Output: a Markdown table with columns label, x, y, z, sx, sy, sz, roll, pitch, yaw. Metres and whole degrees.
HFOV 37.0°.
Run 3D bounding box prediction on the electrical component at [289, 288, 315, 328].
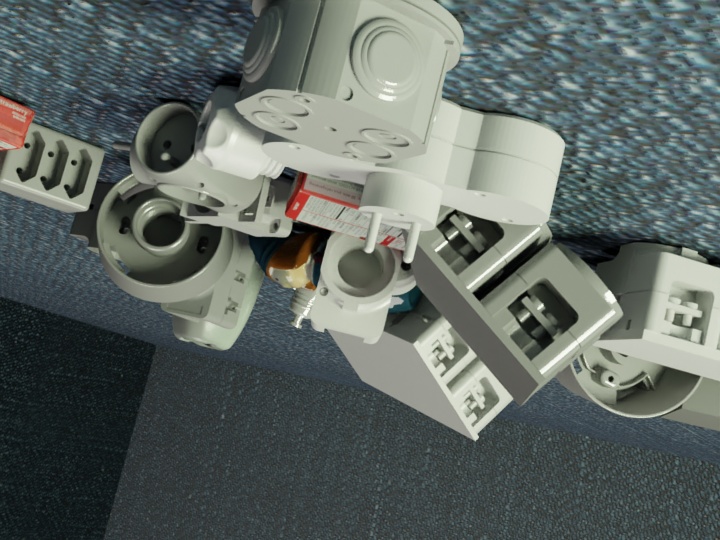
| label | x | y | z | sx | sy | sz | roll | pitch | yaw |
| --- | --- | --- | --- | --- | --- | --- | --- | --- | --- |
| electrical component | -0.039 | 0.013 | 0.927 | 0.040 | 0.078 | 0.040 | 26 | 180 | 0 |

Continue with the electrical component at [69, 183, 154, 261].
| label | x | y | z | sx | sy | sz | roll | pitch | yaw |
| --- | --- | --- | --- | --- | --- | --- | --- | --- | --- |
| electrical component | -0.195 | -0.038 | 0.903 | 0.089 | 0.055 | 0.050 | 7 | 168 | 38 |

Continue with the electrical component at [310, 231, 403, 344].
| label | x | y | z | sx | sy | sz | roll | pitch | yaw |
| --- | --- | --- | --- | --- | --- | --- | --- | --- | --- |
| electrical component | 0.000 | 0.000 | 0.732 | 0.050 | 0.089 | 0.055 | 14 | 171 | 0 |

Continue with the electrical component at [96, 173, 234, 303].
| label | x | y | z | sx | sy | sz | roll | pitch | yaw |
| --- | --- | --- | --- | --- | --- | --- | --- | --- | --- |
| electrical component | -0.142 | -0.026 | 0.781 | 0.099 | 0.099 | 0.064 | 14 | 164 | -2 |

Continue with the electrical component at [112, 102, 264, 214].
| label | x | y | z | sx | sy | sz | roll | pitch | yaw |
| --- | --- | --- | --- | --- | --- | --- | --- | --- | --- |
| electrical component | -0.109 | -0.066 | 0.636 | 0.079 | 0.044 | 0.077 | 9 | 170 | 24 |

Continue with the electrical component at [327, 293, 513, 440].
| label | x | y | z | sx | sy | sz | roll | pitch | yaw |
| --- | --- | --- | --- | --- | --- | --- | --- | --- | --- |
| electrical component | 0.043 | 0.061 | 0.922 | 0.105 | 0.060 | 0.186 | 57 | 162 | -25 |

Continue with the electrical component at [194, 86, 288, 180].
| label | x | y | z | sx | sy | sz | roll | pitch | yaw |
| --- | --- | --- | --- | --- | --- | --- | --- | --- | --- |
| electrical component | -0.051 | -0.067 | 0.552 | 0.062 | 0.043 | 0.043 | 16 | 171 | -20 |

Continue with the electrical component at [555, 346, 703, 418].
| label | x | y | z | sx | sy | sz | roll | pitch | yaw |
| --- | --- | --- | --- | --- | --- | --- | --- | --- | --- |
| electrical component | 0.179 | 0.048 | 0.736 | 0.099 | 0.099 | 0.064 | 18 | 176 | -22 |

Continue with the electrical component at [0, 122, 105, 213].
| label | x | y | z | sx | sy | sz | roll | pitch | yaw |
| --- | --- | --- | --- | --- | --- | --- | --- | --- | --- |
| electrical component | -0.233 | -0.073 | 0.776 | 0.066 | 0.047 | 0.077 | 20 | 169 | -33 |

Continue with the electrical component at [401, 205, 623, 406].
| label | x | y | z | sx | sy | sz | roll | pitch | yaw |
| --- | --- | --- | --- | --- | --- | --- | --- | --- | --- |
| electrical component | 0.085 | 0.014 | 0.619 | 0.105 | 0.060 | 0.186 | 50 | 178 | 12 |

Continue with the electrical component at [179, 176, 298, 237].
| label | x | y | z | sx | sy | sz | roll | pitch | yaw |
| --- | --- | --- | --- | --- | --- | --- | --- | --- | --- |
| electrical component | -0.077 | -0.048 | 0.713 | 0.064 | 0.042 | 0.081 | 17 | 171 | -41 |

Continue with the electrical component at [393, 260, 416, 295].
| label | x | y | z | sx | sy | sz | roll | pitch | yaw |
| --- | --- | --- | --- | --- | --- | --- | --- | --- | --- |
| electrical component | 0.025 | -0.007 | 0.793 | 0.045 | 0.045 | 0.055 | 14 | 171 | 3 |

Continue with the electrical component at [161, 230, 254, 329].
| label | x | y | z | sx | sy | sz | roll | pitch | yaw |
| --- | --- | --- | --- | --- | --- | --- | --- | --- | --- |
| electrical component | -0.130 | -0.001 | 0.924 | 0.050 | 0.089 | 0.056 | 9 | 170 | 27 |

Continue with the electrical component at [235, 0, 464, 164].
| label | x | y | z | sx | sy | sz | roll | pitch | yaw |
| --- | --- | --- | --- | --- | --- | --- | --- | --- | --- |
| electrical component | -0.005 | -0.076 | 0.402 | 0.080 | 0.051 | 0.080 | 14 | 171 | 2 |

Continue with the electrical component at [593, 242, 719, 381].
| label | x | y | z | sx | sy | sz | roll | pitch | yaw |
| --- | --- | --- | --- | --- | --- | --- | --- | --- | --- |
| electrical component | 0.230 | 0.033 | 0.677 | 0.150 | 0.061 | 0.089 | 16 | 172 | -11 |

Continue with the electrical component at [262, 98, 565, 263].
| label | x | y | z | sx | sy | sz | roll | pitch | yaw |
| --- | --- | --- | --- | --- | --- | --- | --- | --- | --- |
| electrical component | 0.021 | -0.041 | 0.503 | 0.138 | 0.073 | 0.052 | 14 | 171 | -2 |
